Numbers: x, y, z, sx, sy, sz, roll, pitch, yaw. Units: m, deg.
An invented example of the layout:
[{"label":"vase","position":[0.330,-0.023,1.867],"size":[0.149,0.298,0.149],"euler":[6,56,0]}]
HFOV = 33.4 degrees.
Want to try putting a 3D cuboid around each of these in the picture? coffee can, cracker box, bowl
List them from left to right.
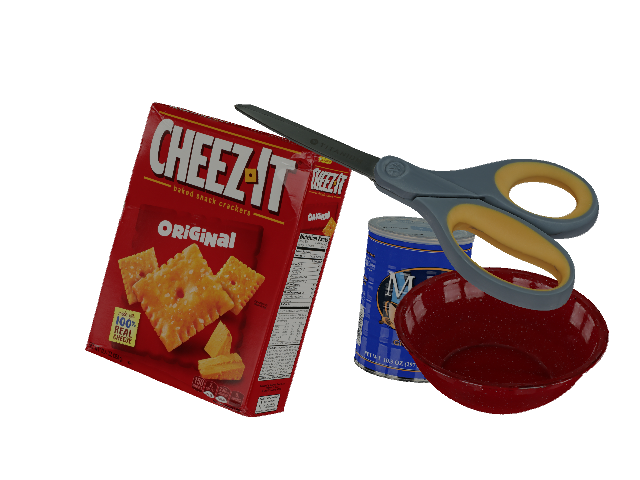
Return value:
[{"label":"cracker box","position":[-0.084,0.013,0.854],"size":[0.164,0.214,0.072],"euler":[19,6,27]},{"label":"coffee can","position":[0.090,0.055,1.035],"size":[0.103,0.140,0.103],"euler":[5,11,-1]},{"label":"bowl","position":[0.136,0.084,0.825],"size":[0.162,0.055,0.162],"euler":[0,31,0]}]

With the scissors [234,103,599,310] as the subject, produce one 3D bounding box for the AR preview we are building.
[{"label":"scissors","position":[0.057,-0.039,0.552],"size":[0.096,0.016,0.202],"euler":[-36,61,-27]}]
